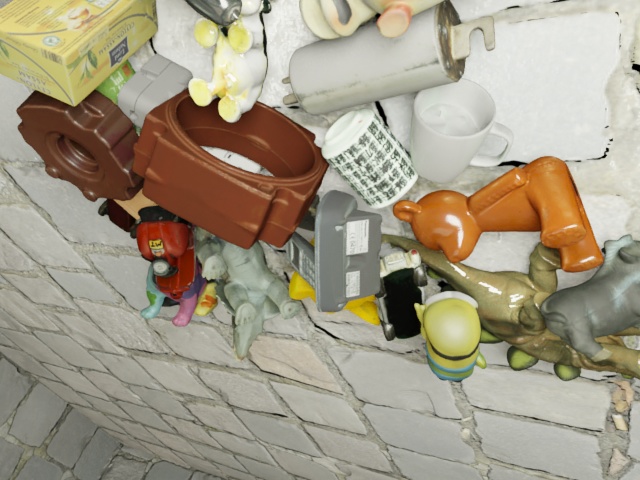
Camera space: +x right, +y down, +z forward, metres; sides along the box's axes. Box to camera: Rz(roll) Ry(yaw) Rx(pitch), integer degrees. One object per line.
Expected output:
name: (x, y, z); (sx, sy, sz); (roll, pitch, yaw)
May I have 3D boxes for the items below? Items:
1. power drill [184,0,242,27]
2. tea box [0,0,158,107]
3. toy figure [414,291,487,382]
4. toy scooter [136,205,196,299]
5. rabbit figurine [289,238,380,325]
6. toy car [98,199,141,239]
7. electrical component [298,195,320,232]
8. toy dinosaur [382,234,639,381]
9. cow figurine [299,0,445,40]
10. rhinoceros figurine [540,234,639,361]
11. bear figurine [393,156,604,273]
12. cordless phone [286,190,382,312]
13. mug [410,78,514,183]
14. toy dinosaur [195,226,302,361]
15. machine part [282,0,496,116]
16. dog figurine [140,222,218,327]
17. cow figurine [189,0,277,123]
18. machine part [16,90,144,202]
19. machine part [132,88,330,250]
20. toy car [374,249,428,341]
power drill: (-0.135, -0.326, 0.452); (0.232, 0.086, 0.207); (41, 148, 12)
tea box: (-0.267, -0.236, 0.597); (0.098, 0.169, 0.068); (25, 145, 5)
toy figure: (0.183, 0.141, 0.730); (0.082, 0.089, 0.179); (-17, 137, -3)
toy scooter: (-0.235, 0.024, 0.836); (0.075, 0.135, 0.184); (-2, 172, -3)
rabbit figurine: (0.035, 0.068, 0.869); (0.162, 0.122, 0.173); (18, 159, -4)
toy car: (-0.353, -0.063, 0.965); (0.089, 0.053, 0.202); (34, 156, -6)
electrical component: (-0.034, -0.043, 0.801); (0.102, 0.045, 0.078); (19, 143, 10)
toy dinosaur: (0.275, 0.098, 0.738); (0.471, 0.105, 0.198); (36, 149, 5)
cow figurine: (0.067, -0.232, 0.454); (0.195, 0.127, 0.085); (-17, 128, 26)
rhinoceros figurine: (0.339, 0.054, 0.596); (0.112, 0.190, 0.073); (58, -173, 10)
bear figurine: (0.191, -0.015, 0.606); (0.196, 0.132, 0.120); (-21, 146, 26)
cordless phone: (-0.002, -0.003, 0.712); (0.184, 0.089, 0.146); (37, 133, 56)
mug: (0.148, -0.109, 0.584); (0.110, 0.081, 0.107); (15, 155, 6)
toy dinosaur: (-0.145, 0.021, 0.889); (0.192, 0.131, 0.404); (37, 149, 58)
machine part: (0.055, -0.180, 0.546); (0.243, 0.079, 0.079); (-5, 134, 37)
dog figurine: (-0.263, 0.043, 1.018); (0.109, 0.191, 0.219); (15, 109, 21)
cow figurine: (-0.085, -0.222, 0.583); (0.068, 0.098, 0.167); (25, 126, 11)
machine part: (-0.307, -0.123, 0.704); (0.179, 0.056, 0.179); (18, 145, 13)
machine part: (-0.097, -0.094, 0.637); (0.201, 0.201, 0.087); (27, 124, 0)
toy car: (0.114, 0.081, 0.758); (0.074, 0.056, 0.201); (-15, 137, 3)
